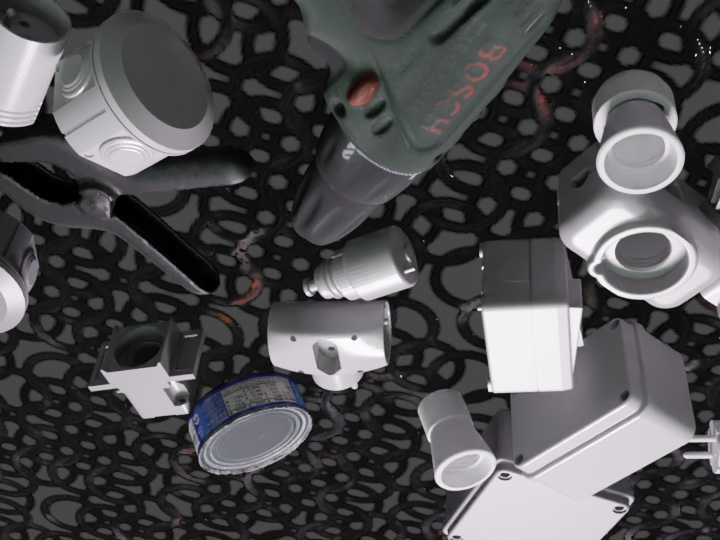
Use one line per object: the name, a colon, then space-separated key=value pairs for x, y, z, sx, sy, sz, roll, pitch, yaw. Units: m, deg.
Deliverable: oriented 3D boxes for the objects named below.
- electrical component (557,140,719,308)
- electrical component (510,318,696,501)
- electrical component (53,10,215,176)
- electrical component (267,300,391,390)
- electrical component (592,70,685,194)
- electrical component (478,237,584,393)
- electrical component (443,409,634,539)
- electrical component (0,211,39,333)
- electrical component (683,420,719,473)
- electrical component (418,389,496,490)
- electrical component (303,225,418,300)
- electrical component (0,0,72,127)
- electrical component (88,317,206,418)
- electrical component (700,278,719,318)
electrical component: x=0.161 y=-0.023 z=0.619 sx=0.095 sy=0.059 sz=0.054 roll=32 pitch=130 yaw=-21
electrical component: x=0.158 y=0.094 z=0.720 sx=0.057 sy=0.078 sz=0.113 roll=30 pitch=130 yaw=-24
electrical component: x=-0.121 y=-0.094 z=0.578 sx=0.051 sy=0.080 sz=0.080 roll=-22 pitch=127 yaw=33
electrical component: x=-0.018 y=0.055 z=0.731 sx=0.077 sy=0.043 sz=0.079 roll=-1 pitch=134 yaw=9
electrical component: x=0.147 y=-0.075 z=0.574 sx=0.045 sy=0.055 sz=0.045 roll=4 pitch=134 yaw=4
electrical component: x=0.110 y=0.033 z=0.679 sx=0.061 sy=0.061 sz=0.096 roll=-3 pitch=133 yaw=11
electrical component: x=0.132 y=0.168 z=0.810 sx=0.109 sy=0.056 sz=0.108 roll=18 pitch=133 yaw=-9
electrical component: x=-0.253 y=0.000 z=0.706 sx=0.080 sy=0.051 sz=0.080 roll=4 pitch=134 yaw=4
electrical component: x=0.267 y=0.124 z=0.754 sx=0.076 sy=0.047 sz=0.083 roll=-1 pitch=133 yaw=7
electrical component: x=0.066 y=0.117 z=0.763 sx=0.044 sy=0.065 sz=0.044 roll=-9 pitch=133 yaw=-10
electrical component: x=0.000 y=0.000 z=0.677 sx=0.078 sy=0.040 sz=0.040 roll=-19 pitch=129 yaw=24
electrical component: x=-0.193 y=-0.111 z=0.595 sx=0.043 sy=0.043 sz=0.081 roll=25 pitch=132 yaw=-16
electrical component: x=-0.146 y=0.072 z=0.767 sx=0.081 sy=0.042 sz=0.063 roll=-8 pitch=136 yaw=16
electrical component: x=0.250 y=0.009 z=0.640 sx=0.078 sy=0.058 sz=0.057 roll=30 pitch=134 yaw=-19
